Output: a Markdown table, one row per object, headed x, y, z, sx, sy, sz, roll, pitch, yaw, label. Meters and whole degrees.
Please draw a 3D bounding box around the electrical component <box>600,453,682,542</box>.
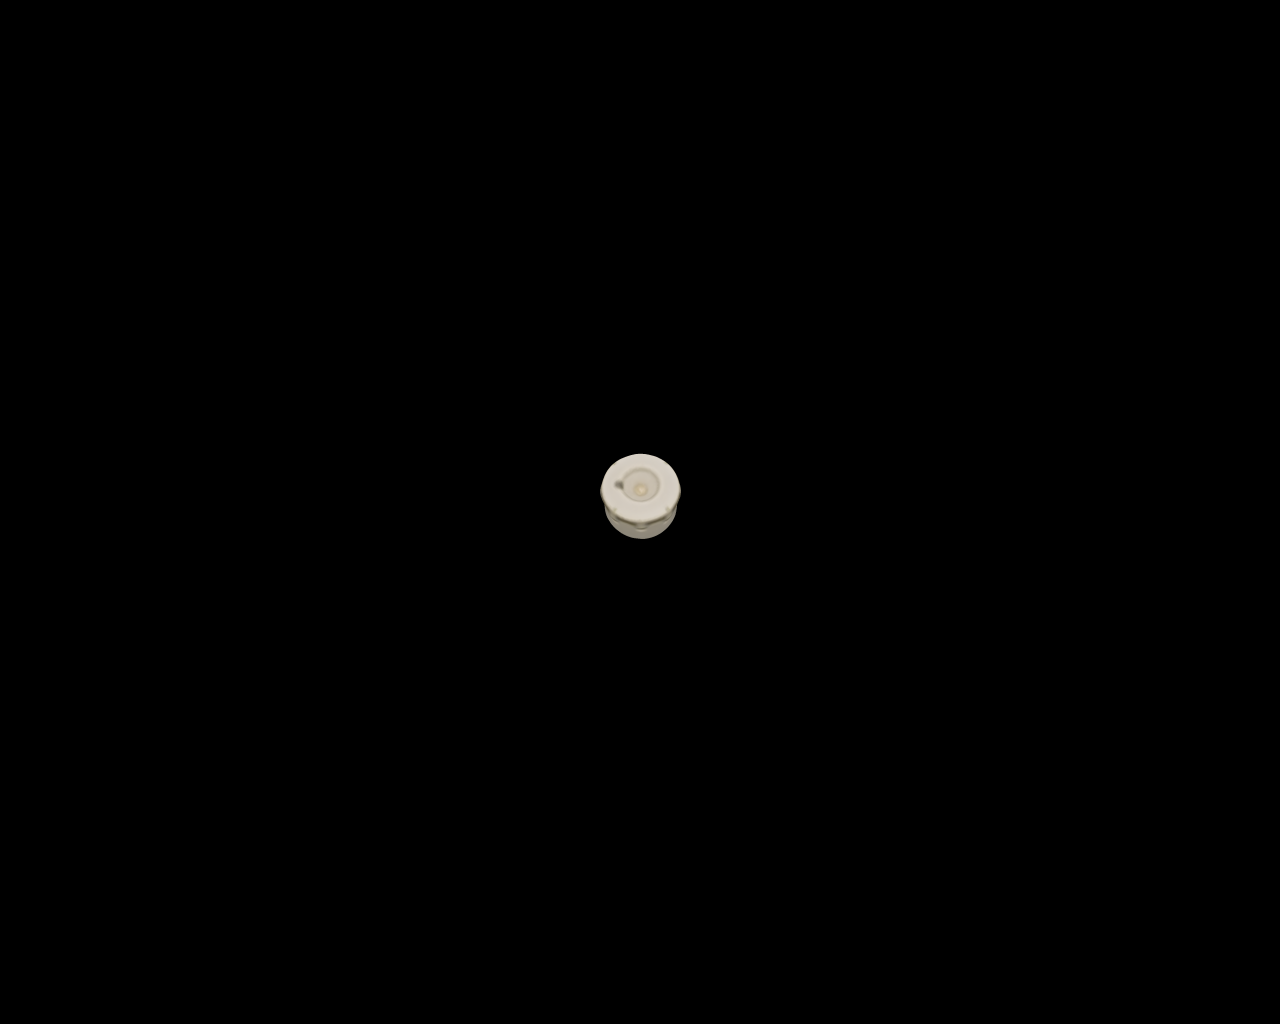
| x | y | z | sx | sy | sz | roll | pitch | yaw | label |
| --- | --- | --- | --- | --- | --- | --- | --- | --- | --- |
| 0.001 | -0.003 | 0.650 | 0.048 | 0.048 | 0.062 | 0 | -27 | 0 | electrical component |
